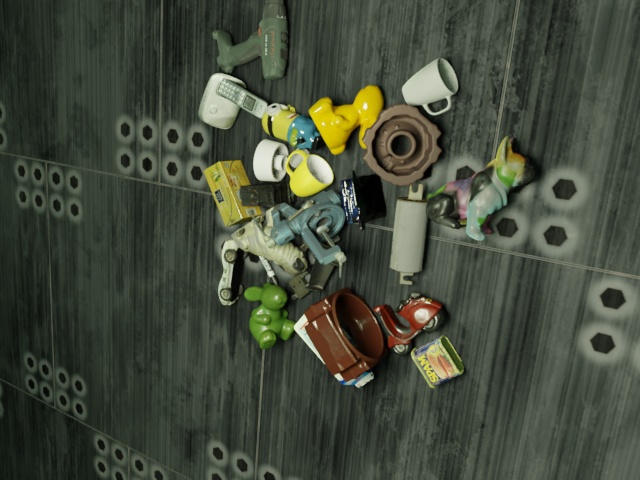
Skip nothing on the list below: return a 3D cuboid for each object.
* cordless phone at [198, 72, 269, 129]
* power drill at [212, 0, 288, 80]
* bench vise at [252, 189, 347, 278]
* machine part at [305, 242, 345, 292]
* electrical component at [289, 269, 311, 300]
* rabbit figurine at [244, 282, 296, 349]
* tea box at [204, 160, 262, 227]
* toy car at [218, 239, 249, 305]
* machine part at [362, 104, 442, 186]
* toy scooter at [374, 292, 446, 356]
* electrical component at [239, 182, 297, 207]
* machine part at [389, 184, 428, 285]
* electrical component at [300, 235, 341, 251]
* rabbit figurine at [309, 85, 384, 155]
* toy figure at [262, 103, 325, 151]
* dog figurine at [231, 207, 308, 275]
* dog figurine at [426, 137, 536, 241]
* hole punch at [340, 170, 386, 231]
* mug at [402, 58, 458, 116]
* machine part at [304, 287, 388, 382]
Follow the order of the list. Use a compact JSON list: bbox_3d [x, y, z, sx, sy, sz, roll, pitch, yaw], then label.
[{"bbox_3d":[-0.226,-0.351,1.443,0.184,0.089,0.146,34,114,16],"label":"cordless phone"},{"bbox_3d":[-0.172,-0.524,1.385,0.207,0.086,0.231,-3,101,23],"label":"power drill"},{"bbox_3d":[-0.021,-0.017,1.297,0.241,0.224,0.128,54,166,40],"label":"bench vise"},{"bbox_3d":[0.009,0.075,1.396,0.084,0.039,0.138,20,113,-13],"label":"machine part"},{"bbox_3d":[-0.055,0.124,1.467,0.094,0.021,0.063,-41,78,28],"label":"electrical component"},{"bbox_3d":[-0.130,0.182,1.471,0.159,0.121,0.170,50,137,37],"label":"rabbit figurine"},{"bbox_3d":[-0.240,-0.130,1.483,0.068,0.098,0.169,-25,85,31],"label":"tea box"},{"bbox_3d":[-0.252,0.091,1.546,0.056,0.073,0.201,16,107,23],"label":"toy car"},{"bbox_3d":[0.180,-0.213,1.205,0.179,0.056,0.179,0,104,-1],"label":"machine part"},{"bbox_3d":[0.206,0.186,1.296,0.135,0.075,0.184,46,122,9],"label":"toy scooter"},{"bbox_3d":[-0.145,-0.121,1.420,0.134,0.115,0.058,2,99,28],"label":"electrical component"},{"bbox_3d":[0.209,-0.013,1.256,0.079,0.079,0.243,12,106,28],"label":"machine part"},{"bbox_3d":[-0.003,-0.003,1.403,0.078,0.045,0.102,37,122,-12],"label":"electrical component"},{"bbox_3d":[0.078,-0.287,1.257,0.173,0.122,0.162,-33,92,4],"label":"rabbit figurine"},{"bbox_3d":[-0.070,-0.281,1.364,0.180,0.082,0.089,34,110,17],"label":"toy figure"},{"bbox_3d":[-0.136,0.030,1.453,0.172,0.121,0.190,-26,98,50],"label":"dog figurine"},{"bbox_3d":[0.343,-0.121,1.144,0.192,0.108,0.219,26,107,27],"label":"dog figurine"},{"bbox_3d":[0.087,-0.096,1.294,0.092,0.116,0.142,-3,98,39],"label":"hole punch"},{"bbox_3d":[0.242,-0.326,1.181,0.107,0.081,0.109,-18,97,43],"label":"mug"},{"bbox_3d":[0.068,0.225,1.311,0.087,0.201,0.201,-38,79,28],"label":"machine part"}]
